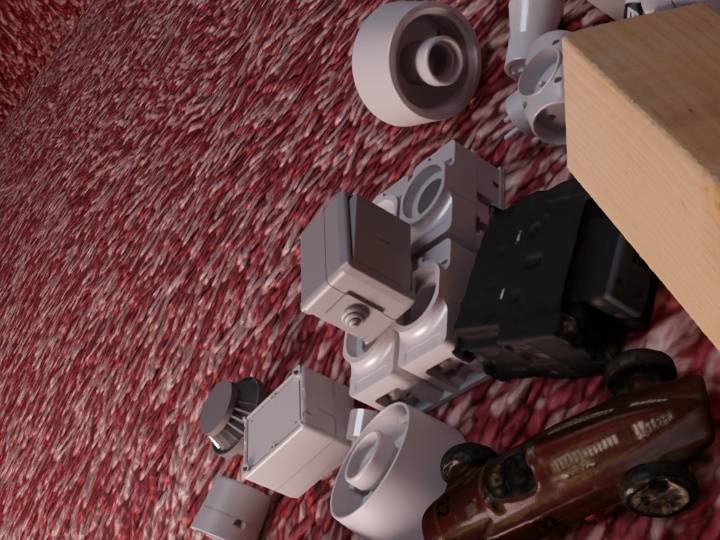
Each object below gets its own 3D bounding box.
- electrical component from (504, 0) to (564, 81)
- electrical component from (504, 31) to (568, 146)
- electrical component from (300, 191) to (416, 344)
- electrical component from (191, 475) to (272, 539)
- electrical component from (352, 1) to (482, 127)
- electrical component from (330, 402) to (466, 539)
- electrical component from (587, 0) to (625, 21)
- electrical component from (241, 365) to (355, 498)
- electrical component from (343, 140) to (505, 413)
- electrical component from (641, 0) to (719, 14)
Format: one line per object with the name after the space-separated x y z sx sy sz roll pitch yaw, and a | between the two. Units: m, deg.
0.135 -0.181 0.849 0.044 0.044 0.065 -19 53 53 | electrical component
0.134 -0.124 0.791 0.079 0.044 0.077 -37 35 40 | electrical component
0.000 0.000 0.747 0.061 0.062 0.096 -44 31 31 | electrical component
-0.104 0.200 0.884 0.055 0.055 0.047 -8 54 58 | electrical component
0.054 -0.176 0.915 0.060 0.108 0.108 11 74 56 | electrical component
0.027 0.142 0.728 0.099 0.064 0.099 -51 15 19 | electrical component
0.168 -0.234 0.761 0.057 0.113 0.078 -46 30 33 | electrical component
-0.049 0.132 0.844 0.096 0.061 0.061 -44 32 30 | electrical component
0.048 0.005 0.798 0.105 0.060 0.186 -35 36 41 | electrical component
0.227 -0.200 0.691 0.059 0.054 0.095 -12 54 56 | electrical component
